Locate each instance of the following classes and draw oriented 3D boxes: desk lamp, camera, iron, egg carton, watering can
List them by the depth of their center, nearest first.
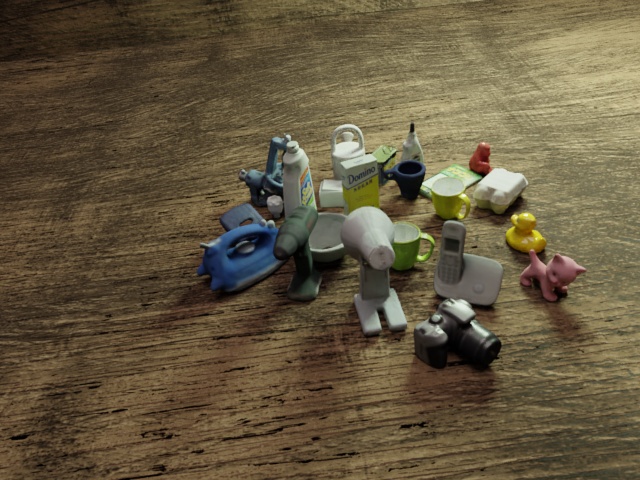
[{"bbox_3d":[0.279,0.191,1.139,0.143,0.101,0.136,-29,42,-26],"label":"camera"},{"bbox_3d":[0.121,0.060,1.243,0.118,0.214,0.203,-11,37,-4],"label":"desk lamp"},{"bbox_3d":[-0.177,0.018,1.406,0.259,0.142,0.118,-28,42,-25],"label":"iron"},{"bbox_3d":[0.489,-0.136,1.556,0.107,0.069,0.151,24,47,34],"label":"egg carton"},{"bbox_3d":[0.079,-0.251,1.671,0.101,0.194,0.172,-18,38,-13],"label":"watering can"}]

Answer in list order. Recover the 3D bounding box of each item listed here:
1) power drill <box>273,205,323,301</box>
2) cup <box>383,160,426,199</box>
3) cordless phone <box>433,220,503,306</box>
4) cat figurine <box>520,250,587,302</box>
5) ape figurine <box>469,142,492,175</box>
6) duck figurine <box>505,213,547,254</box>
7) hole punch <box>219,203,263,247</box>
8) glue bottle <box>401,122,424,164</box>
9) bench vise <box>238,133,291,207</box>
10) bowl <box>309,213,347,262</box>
[{"bbox_3d":[-0.048,0.034,1.308,0.075,0.209,0.229,2,38,13],"label":"power drill"},{"bbox_3d":[0.239,-0.162,1.611,0.117,0.095,0.091,-5,37,3],"label":"cup"},{"bbox_3d":[0.325,0.048,1.249,0.147,0.185,0.094,9,40,21],"label":"cordless phone"},{"bbox_3d":[0.507,0.066,1.251,0.067,0.118,0.127,-28,42,-25],"label":"cat figurine"},{"bbox_3d":[0.477,-0.243,1.679,0.076,0.092,0.078,17,43,28],"label":"ape figurine"},{"bbox_3d":[0.504,-0.023,1.393,0.078,0.086,0.104,-27,42,-24],"label":"duck figurine"},{"bbox_3d":[-0.196,-0.033,1.518,0.100,0.091,0.109,28,49,37],"label":"hole punch"},{"bbox_3d":[0.269,-0.264,1.674,0.078,0.173,0.037,-31,43,-27],"label":"glue bottle"},{"bbox_3d":[-0.133,-0.190,1.605,0.207,0.220,0.121,-7,37,1],"label":"bench vise"},{"bbox_3d":[0.013,0.005,1.446,0.167,0.075,0.167,-4,37,4],"label":"bowl"}]
